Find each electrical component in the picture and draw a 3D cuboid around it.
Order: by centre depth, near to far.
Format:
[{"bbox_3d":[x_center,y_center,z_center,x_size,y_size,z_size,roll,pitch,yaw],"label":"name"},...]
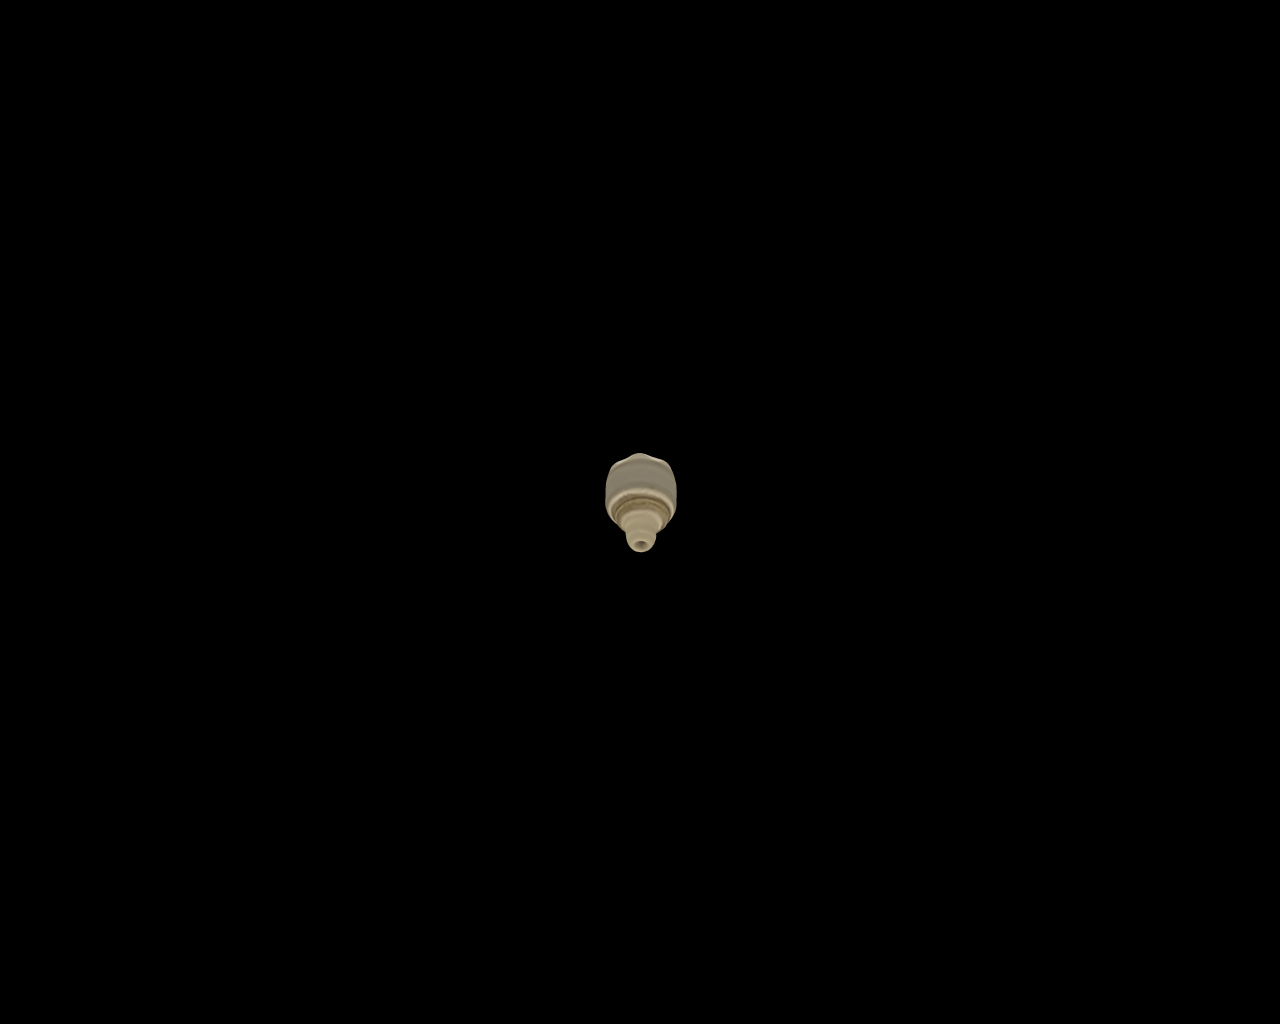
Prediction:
[{"bbox_3d":[0.001,-0.003,0.650,0.043,0.062,0.043,0,-42,0],"label":"electrical component"}]
